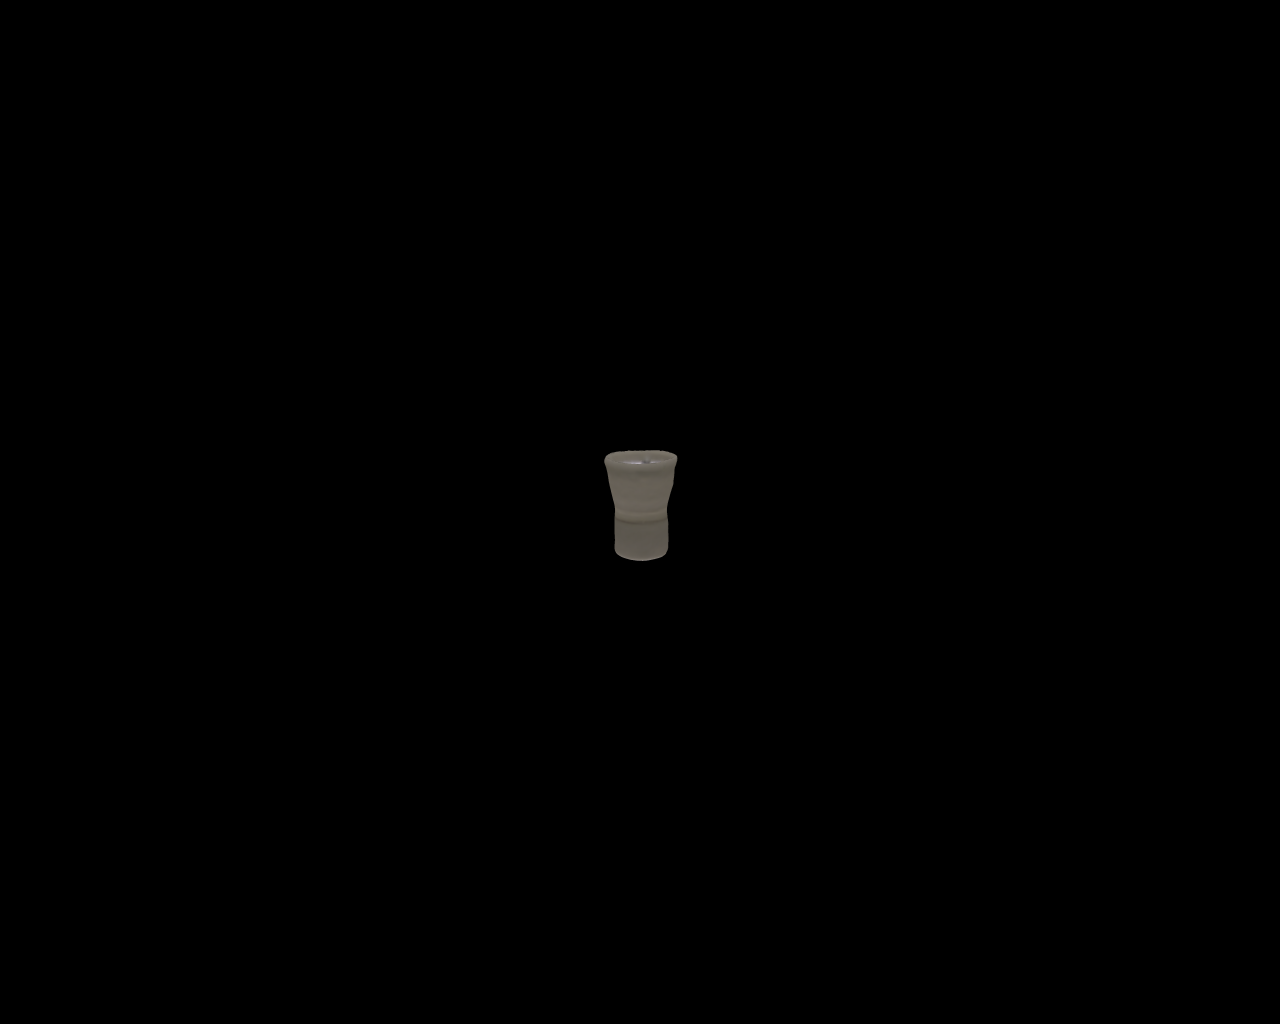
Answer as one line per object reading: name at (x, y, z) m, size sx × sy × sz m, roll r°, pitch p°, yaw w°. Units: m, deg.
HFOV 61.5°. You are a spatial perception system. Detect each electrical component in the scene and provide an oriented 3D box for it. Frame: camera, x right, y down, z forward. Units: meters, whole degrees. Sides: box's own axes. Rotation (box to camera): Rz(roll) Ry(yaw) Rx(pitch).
electrical component at (0.001, -0.003, 0.650) m, size 0.044 × 0.065 × 0.044 m, roll 0°, pitch 16°, yaw 0°
